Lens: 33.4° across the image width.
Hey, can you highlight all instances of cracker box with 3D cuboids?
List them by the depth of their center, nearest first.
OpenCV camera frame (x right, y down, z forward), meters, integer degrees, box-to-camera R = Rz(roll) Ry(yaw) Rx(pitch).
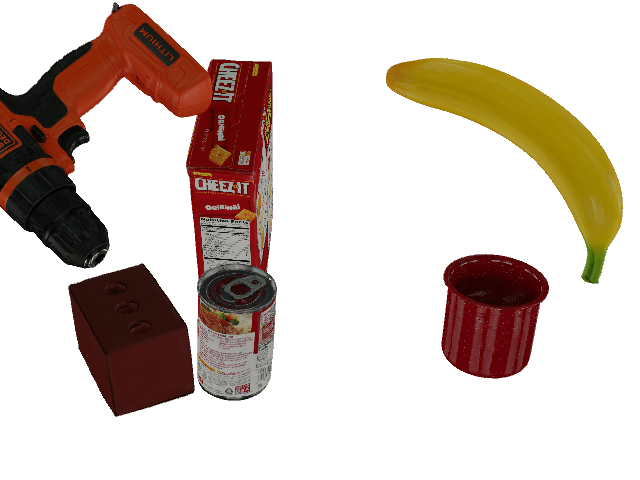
[{"bbox_3d":[-0.089,-0.051,1.092,0.072,0.164,0.214,3,-42,2],"label":"cracker box"}]

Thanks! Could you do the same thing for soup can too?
[{"bbox_3d":[-0.074,0.081,0.931,0.068,0.102,0.068,3,34,-3],"label":"soup can"}]

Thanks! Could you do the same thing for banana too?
[{"bbox_3d":[0.128,-0.064,0.687,0.069,0.198,0.037,-44,-16,5],"label":"banana"}]

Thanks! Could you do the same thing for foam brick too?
[{"bbox_3d":[-0.118,0.061,0.661,0.052,0.051,0.078,-16,37,-24],"label":"foam brick"}]

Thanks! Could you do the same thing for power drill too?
[{"bbox_3d":[-0.175,-0.087,0.814,0.187,0.184,0.057,-39,-14,-27],"label":"power drill"}]

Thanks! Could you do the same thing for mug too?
[{"bbox_3d":[0.152,0.064,0.973,0.093,0.081,0.117,-1,30,-7],"label":"mug"}]
